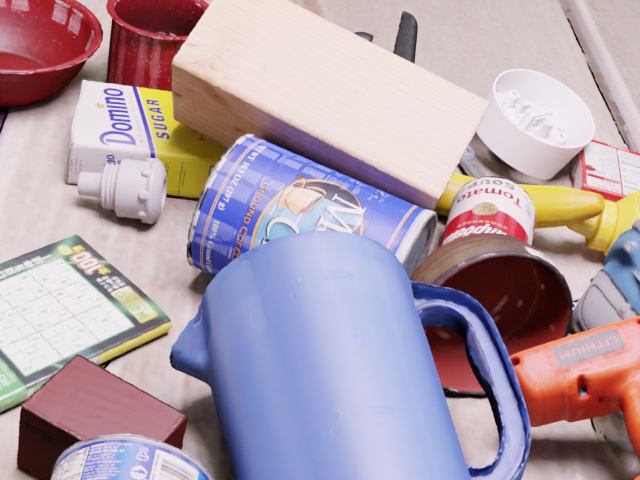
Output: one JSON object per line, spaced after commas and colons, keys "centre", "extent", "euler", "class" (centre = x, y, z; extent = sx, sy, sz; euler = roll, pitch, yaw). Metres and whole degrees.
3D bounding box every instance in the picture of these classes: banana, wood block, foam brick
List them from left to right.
{"centre": [-0.120, 0.110, 0.586], "extent": [0.078, 0.053, 0.051], "euler": [27, 38, 15], "class": "foam brick"}
{"centre": [0.004, -0.093, 0.774], "extent": [0.206, 0.090, 0.090], "euler": [27, 68, 4], "class": "wood block"}
{"centre": [0.122, -0.038, 0.851], "extent": [0.198, 0.070, 0.037], "euler": [15, 71, 3], "class": "banana"}

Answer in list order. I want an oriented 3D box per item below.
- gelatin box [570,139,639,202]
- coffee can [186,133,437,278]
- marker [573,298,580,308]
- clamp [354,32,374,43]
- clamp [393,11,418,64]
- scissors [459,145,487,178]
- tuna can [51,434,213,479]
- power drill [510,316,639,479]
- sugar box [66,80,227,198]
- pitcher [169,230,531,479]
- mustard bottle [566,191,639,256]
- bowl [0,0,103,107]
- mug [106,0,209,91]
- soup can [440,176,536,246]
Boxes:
{"centre": [0.261, -0.050, 0.943], "extent": [0.073, 0.030, 0.089], "euler": [16, 37, -1], "class": "gelatin box"}
{"centre": [-0.005, 0.001, 0.726], "extent": [0.140, 0.103, 0.102], "euler": [24, 38, 13], "class": "coffee can"}
{"centre": [0.195, 0.052, 0.797], "extent": [0.120, 0.020, 0.020], "euler": [-16, 46, -34], "class": "marker"}
{"centre": [0.001, -0.123, 0.873], "extent": [0.172, 0.120, 0.039], "euler": [8, 49, 33], "class": "clamp"}
{"centre": [0.064, -0.130, 0.956], "extent": [0.164, 0.036, 0.210], "euler": [-28, 54, -20], "class": "clamp"}
{"centre": [0.138, -0.083, 0.957], "extent": [0.096, 0.016, 0.202], "euler": [-14, 46, -33], "class": "scissors"}
{"centre": [-0.095, 0.138, 0.531], "extent": [0.086, 0.086, 0.033], "euler": [11, 38, -5], "class": "tuna can"}
{"centre": [0.170, 0.136, 0.597], "extent": [0.184, 0.057, 0.188], "euler": [-15, 42, -7], "class": "power drill"}
{"centre": [-0.105, -0.076, 0.840], "extent": [0.176, 0.048, 0.093], "euler": [8, 38, -11], "class": "sugar box"}
{"centre": [0.026, 0.118, 0.564], "extent": [0.144, 0.149, 0.243], "euler": [31, 28, -38], "class": "pitcher"}
{"centre": [0.293, 0.004, 0.859], "extent": [0.191, 0.058, 0.096], "euler": [14, 42, -1], "class": "mustard bottle"}
{"centre": [-0.263, -0.157, 0.883], "extent": [0.162, 0.055, 0.162], "euler": [9, 37, -7], "class": "bowl"}
{"centre": [-0.127, -0.153, 0.901], "extent": [0.117, 0.082, 0.093], "euler": [27, 38, 17], "class": "mug"}
{"centre": [0.123, 0.005, 0.793], "extent": [0.068, 0.069, 0.102], "euler": [18, 36, 5], "class": "soup can"}
